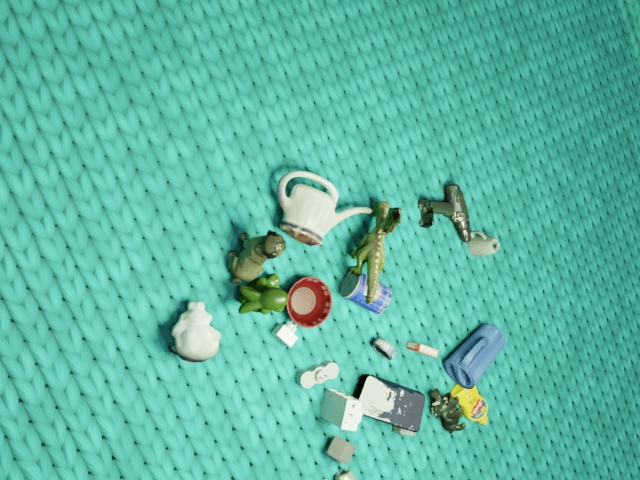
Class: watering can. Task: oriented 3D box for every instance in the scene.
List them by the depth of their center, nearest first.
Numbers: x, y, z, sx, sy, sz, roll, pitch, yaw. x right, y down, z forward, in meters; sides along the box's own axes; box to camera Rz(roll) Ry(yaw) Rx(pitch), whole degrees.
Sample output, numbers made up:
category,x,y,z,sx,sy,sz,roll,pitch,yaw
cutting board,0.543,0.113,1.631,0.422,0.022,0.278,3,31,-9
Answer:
category,x,y,z,sx,sy,sz,roll,pitch,yaw
watering can,0.005,-0.084,1.662,0.345,0.103,0.227,25,77,-23

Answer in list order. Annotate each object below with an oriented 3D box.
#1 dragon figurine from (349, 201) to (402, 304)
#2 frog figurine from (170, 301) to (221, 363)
category,x,y,z,sx,sy,sz,roll,pitch,yaw
dragon figurine,0.192,0.001,1.650,0.122,0.419,0.238,17,119,-10
frog figurine,-0.345,0.257,1.451,0.137,0.123,0.159,15,91,-6
